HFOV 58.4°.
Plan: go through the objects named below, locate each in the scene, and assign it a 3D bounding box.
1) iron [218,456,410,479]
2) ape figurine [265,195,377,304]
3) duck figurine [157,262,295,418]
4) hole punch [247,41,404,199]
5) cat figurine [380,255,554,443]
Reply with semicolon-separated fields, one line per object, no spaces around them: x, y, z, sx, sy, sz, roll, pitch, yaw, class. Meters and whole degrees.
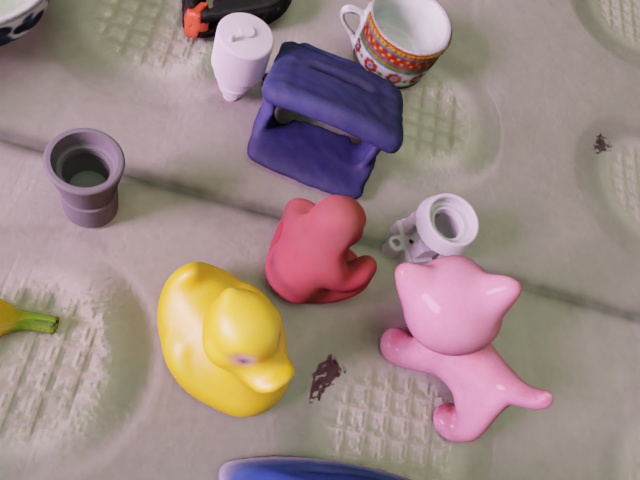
0.065;0.185;0.295;0.258;0.141;0.119;33;62;-3;iron
0.003;0.001;0.379;0.076;0.092;0.078;-25;78;-26;ape figurine
-0.052;0.053;0.342;0.078;0.086;0.104;-32;81;-27;duck figurine
0.007;-0.101;0.424;0.109;0.091;0.101;20;63;-10;hole punch
0.095;0.063;0.370;0.067;0.117;0.128;-36;83;-27;cat figurine
